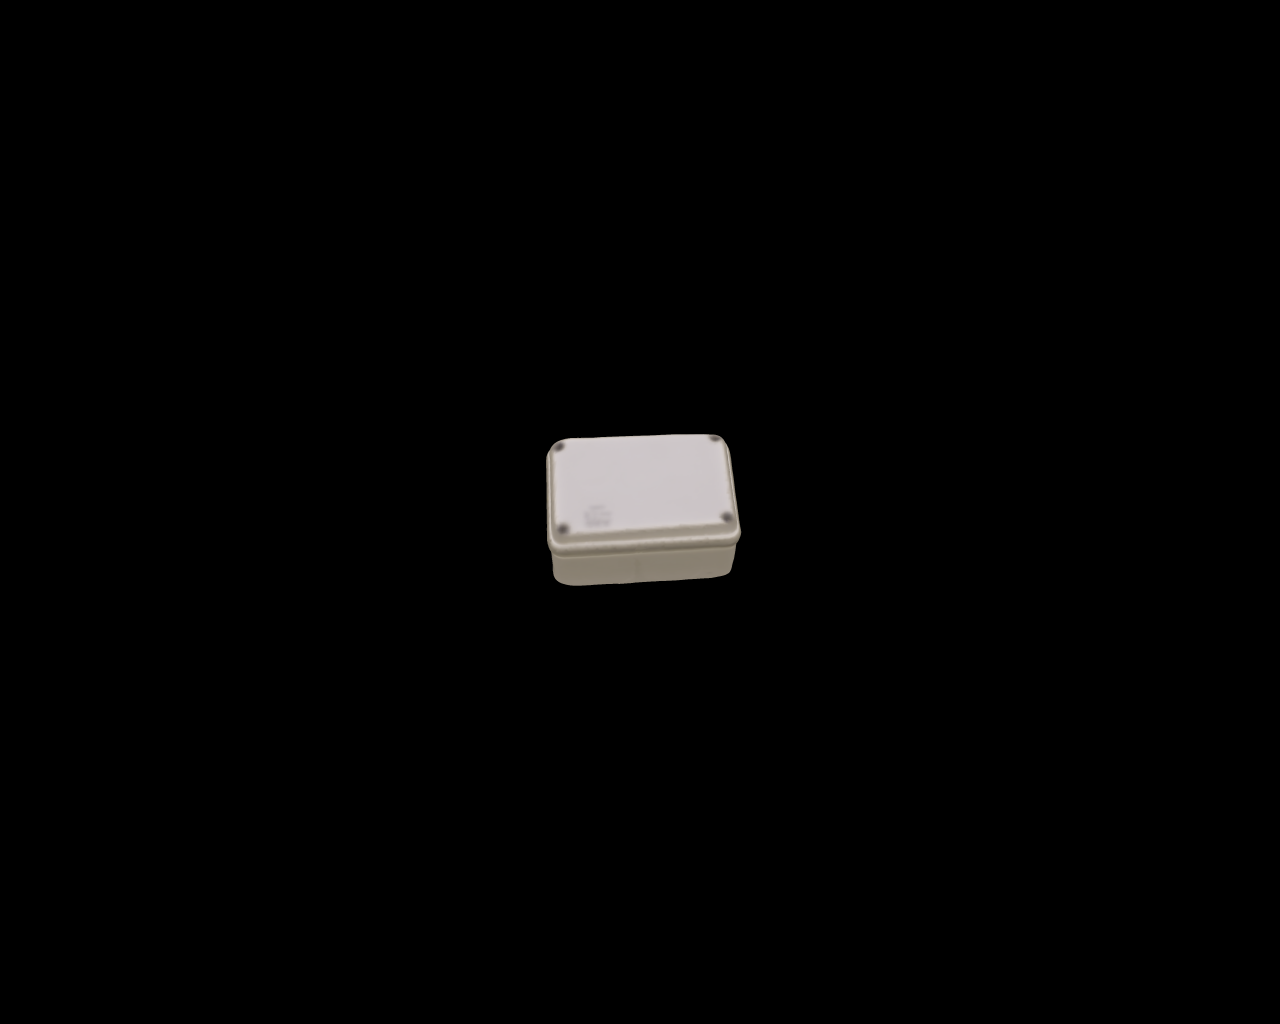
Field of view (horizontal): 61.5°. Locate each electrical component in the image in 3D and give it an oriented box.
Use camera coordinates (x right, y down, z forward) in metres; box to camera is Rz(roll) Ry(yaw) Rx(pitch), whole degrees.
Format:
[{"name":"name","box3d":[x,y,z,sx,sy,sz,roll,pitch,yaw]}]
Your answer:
[{"name":"electrical component","box3d":[0.001,-0.003,0.650,0.113,0.078,0.057,-3,-34,-2]}]
